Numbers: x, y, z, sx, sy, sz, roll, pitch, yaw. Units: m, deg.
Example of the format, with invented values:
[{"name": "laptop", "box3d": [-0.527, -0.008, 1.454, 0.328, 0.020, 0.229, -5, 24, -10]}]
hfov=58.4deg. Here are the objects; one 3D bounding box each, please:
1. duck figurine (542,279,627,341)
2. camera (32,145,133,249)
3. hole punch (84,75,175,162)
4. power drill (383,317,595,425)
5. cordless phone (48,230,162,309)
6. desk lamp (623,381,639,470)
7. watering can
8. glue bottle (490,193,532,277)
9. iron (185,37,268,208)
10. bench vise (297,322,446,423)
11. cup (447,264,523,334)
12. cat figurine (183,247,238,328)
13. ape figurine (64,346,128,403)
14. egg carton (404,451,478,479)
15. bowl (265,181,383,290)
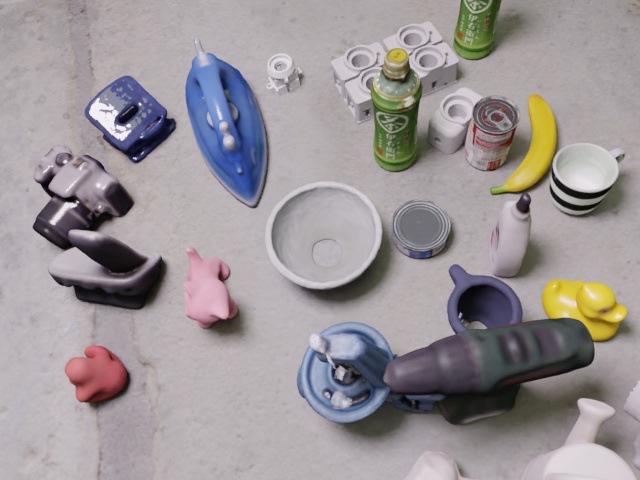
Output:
[{"name": "duck figurine", "box3d": [0.347, 0.081, 0.747, 0.104, 0.086, 0.077, 32, 72, 19]}, {"name": "camera", "box3d": [-0.395, -0.066, 0.893, 0.143, 0.101, 0.137, 27, 70, 18]}, {"name": "hole punch", "box3d": [-0.315, -0.204, 0.956, 0.101, 0.091, 0.109, 35, 73, 21]}, {"name": "power drill", "box3d": [0.185, 0.155, 0.661, 0.229, 0.209, 0.075, -15, 63, -1]}, {"name": "cordless phone", "box3d": [-0.317, 0.020, 0.795, 0.147, 0.185, 0.094, 3, 65, 8]}, {"name": "desk lamp", "box3d": [0.418, 0.204, 0.608, 0.118, 0.214, 0.202, -41, 67, -13]}, {"name": "watering can", "box3d": [0.281, 0.260, 0.607, 0.101, 0.194, 0.173, -9, 64, 2]}, {"name": "glue bottle", "box3d": [0.254, -0.016, 0.755, 0.037, 0.173, 0.078, -1, 64, 7]}, {"name": "iron", "box3d": [-0.150, -0.189, 0.902, 0.118, 0.141, 0.258, -20, 64, -3]}, {"name": "bench vise", "box3d": [0.065, 0.141, 0.675, 0.207, 0.220, 0.121, -15, 63, -1]}, {"name": "cup", "box3d": [0.202, 0.094, 0.752, 0.092, 0.095, 0.117, -28, 64, -7]}, {"name": "cat figurine", "box3d": [-0.160, 0.068, 0.792, 0.067, 0.118, 0.127, -20, 64, -3]}, {"name": "ape figurine", "box3d": [-0.308, 0.179, 0.770, 0.076, 0.092, 0.078, 17, 67, 14]}, {"name": "egg carton", "box3d": [0.128, 0.329, 0.661, 0.107, 0.069, 0.150, 35, 73, 20]}, {"name": "bowl", "box3d": [0.008, 0.003, 0.829, 0.167, 0.075, 0.167, -2, 64, 5]}]
